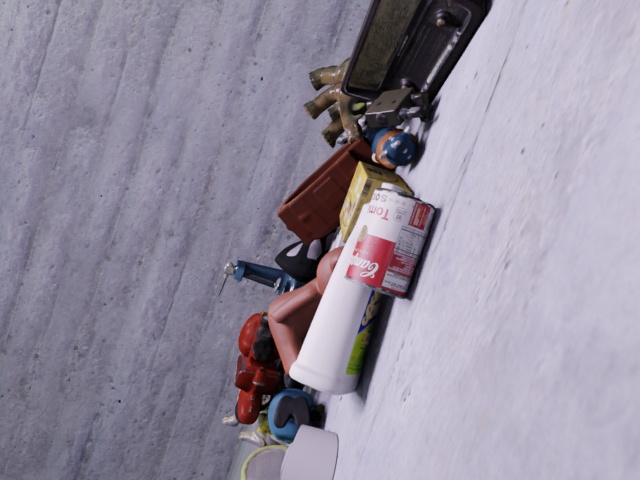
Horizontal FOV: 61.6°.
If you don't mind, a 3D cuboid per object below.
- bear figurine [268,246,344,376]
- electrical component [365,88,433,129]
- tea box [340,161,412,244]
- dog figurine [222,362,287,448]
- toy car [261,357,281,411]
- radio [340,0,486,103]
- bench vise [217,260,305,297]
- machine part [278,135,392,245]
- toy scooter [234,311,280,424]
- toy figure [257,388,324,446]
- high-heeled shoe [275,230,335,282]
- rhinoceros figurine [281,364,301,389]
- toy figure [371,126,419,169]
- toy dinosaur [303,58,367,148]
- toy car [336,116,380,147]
[{"bbox_3d":[0.017,0.095,0.787,0.196,0.132,0.120,-35,-13,31],"label":"bear figurine"},{"bbox_3d":[0.109,-0.178,0.745,0.078,0.102,0.045,-59,-47,-37],"label":"electrical component"},{"bbox_3d":[0.075,-0.049,0.770,0.170,0.068,0.098,-81,11,-73],"label":"tea box"},{"bbox_3d":[-0.085,0.272,0.997,0.121,0.173,0.190,16,-91,-54],"label":"dog figurine"},{"bbox_3d":[-0.092,0.218,0.941,0.073,0.056,0.202,116,176,-65],"label":"toy car"},{"bbox_3d":[0.119,-0.268,0.713,0.229,0.131,0.073,119,168,-67],"label":"radio"},{"bbox_3d":[-0.078,0.085,1.087,0.224,0.240,0.128,-112,42,-68],"label":"bench vise"},{"bbox_3d":[0.027,-0.091,0.951,0.201,0.087,0.201,-42,11,11],"label":"machine part"},{"bbox_3d":[-0.094,0.187,0.834,0.135,0.075,0.184,116,163,-61],"label":"toy scooter"},{"bbox_3d":[-0.043,0.273,0.842,0.089,0.082,0.180,-56,-10,-26],"label":"toy figure"},{"bbox_3d":[-0.002,-0.003,1.052,0.249,0.145,0.086,-80,10,-53],"label":"high-heeled shoe"},{"bbox_3d":[-0.074,0.303,1.153,0.112,0.073,0.190,-80,10,-57],"label":"rhinoceros figurine"},{"bbox_3d":[0.109,-0.134,0.774,0.154,0.058,0.064,-100,28,-75],"label":"toy figure"},{"bbox_3d":[0.085,-0.295,0.975,0.199,0.105,0.472,-23,32,21],"label":"toy dinosaur"},{"bbox_3d":[0.094,-0.228,1.080,0.109,0.102,0.162,-22,33,31],"label":"toy car"}]
